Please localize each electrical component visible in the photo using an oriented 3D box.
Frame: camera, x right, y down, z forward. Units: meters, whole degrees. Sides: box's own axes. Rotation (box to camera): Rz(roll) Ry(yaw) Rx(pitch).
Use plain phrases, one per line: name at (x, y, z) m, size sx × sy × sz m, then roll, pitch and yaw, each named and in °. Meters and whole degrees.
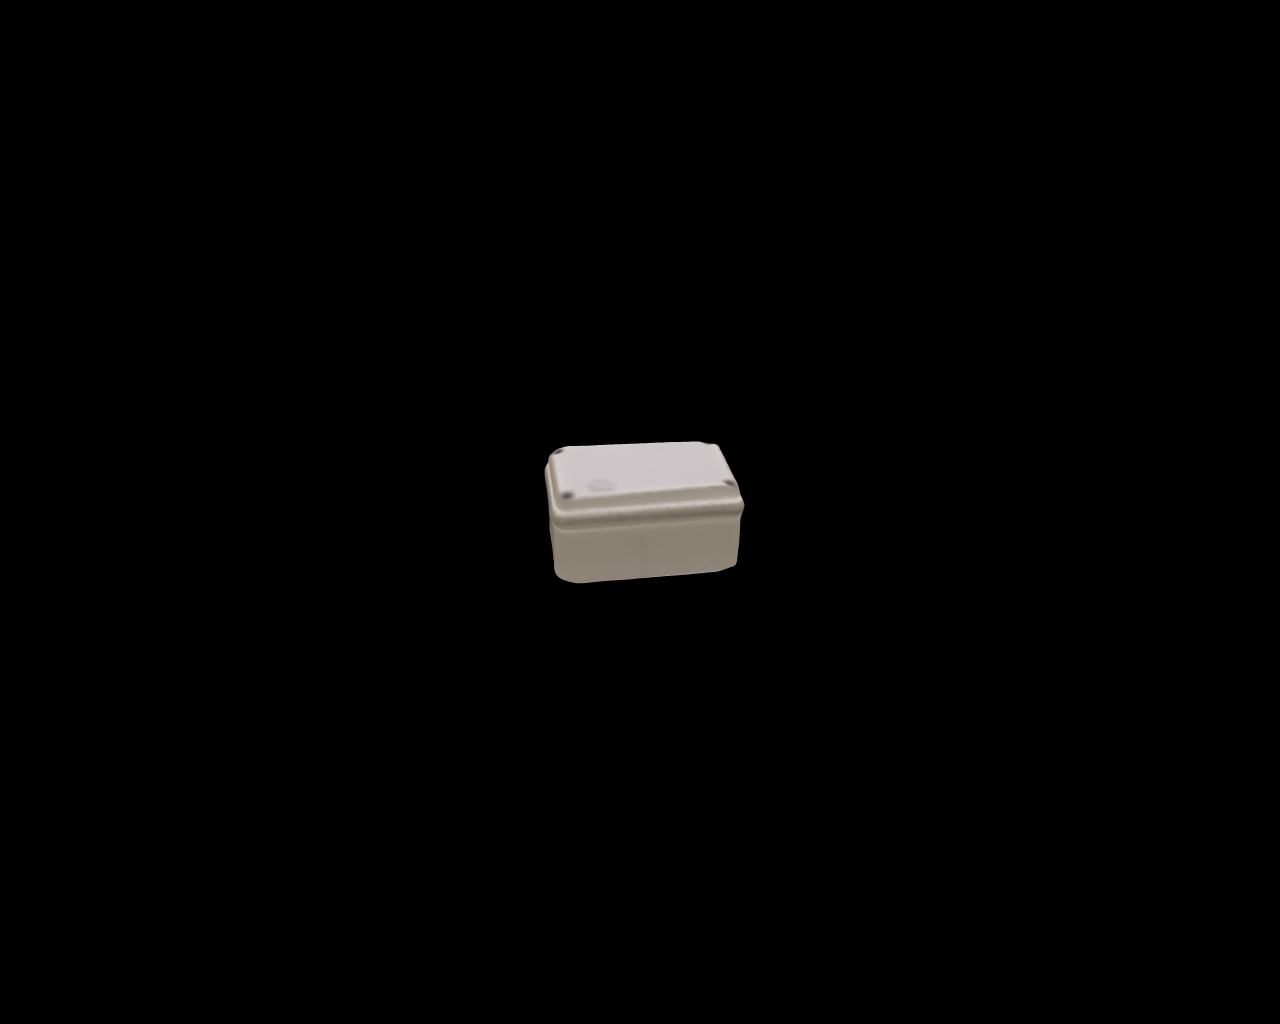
electrical component at (0.001, -0.003, 0.650) m, size 0.113 × 0.057 × 0.078 m, roll -4°, pitch 28°, yaw -7°
